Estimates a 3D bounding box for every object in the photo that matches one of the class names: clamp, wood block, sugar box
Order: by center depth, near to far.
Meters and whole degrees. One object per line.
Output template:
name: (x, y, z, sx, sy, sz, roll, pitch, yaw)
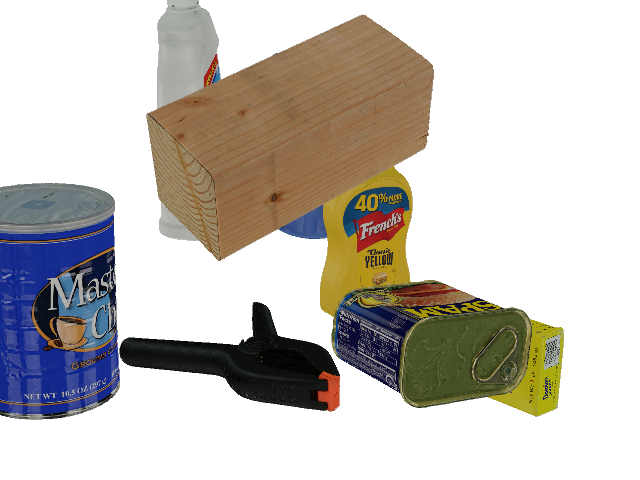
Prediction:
wood block: (-0.020, -0.084, 0.830, 0.205, 0.091, 0.090, -29, 54, -25)
clamp: (-0.052, 0.101, 0.945, 0.210, 0.036, 0.164, 13, 22, 39)
sugar box: (0.182, 0.121, 1.179, 0.177, 0.093, 0.048, 15, 19, 43)

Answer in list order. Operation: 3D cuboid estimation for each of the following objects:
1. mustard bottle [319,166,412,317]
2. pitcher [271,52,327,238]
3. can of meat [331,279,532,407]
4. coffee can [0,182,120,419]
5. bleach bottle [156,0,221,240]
mustard bottle: (0.048, -0.019, 1.085, 0.096, 0.192, 0.058, -7, 17, -27)
pitcher: (0.005, -0.127, 1.414, 0.144, 0.243, 0.149, -2, 23, -19)
can of meat: (0.069, 0.062, 0.688, 0.101, 0.057, 0.084, -4, 14, -32)
coffee can: (-0.195, 0.040, 0.751, 0.103, 0.140, 0.103, 2, 18, -1)
bleach bottle: (-0.134, -0.133, 1.091, 0.068, 0.251, 0.102, 5, 28, 15)
